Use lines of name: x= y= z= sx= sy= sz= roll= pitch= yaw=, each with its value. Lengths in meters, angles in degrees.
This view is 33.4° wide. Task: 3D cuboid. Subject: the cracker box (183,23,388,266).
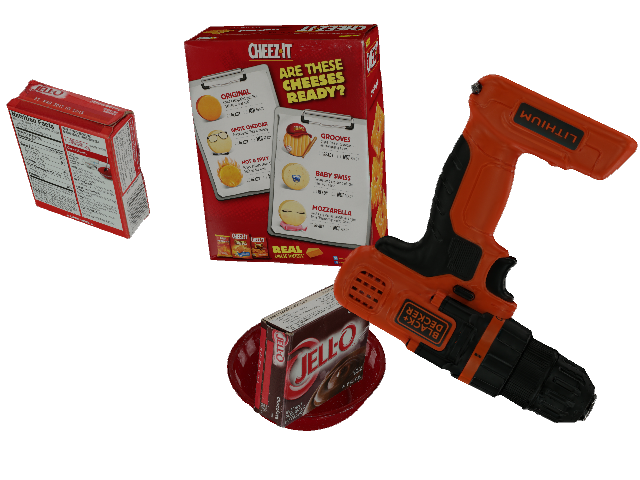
cracker box: x=-0.026 y=-0.086 z=0.975 sx=0.164 sy=0.214 sz=0.072 roll=2 pitch=25 yaw=15

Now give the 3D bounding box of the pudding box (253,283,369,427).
pudding box: x=-0.005 y=0.092 z=0.897 sx=0.039 sy=0.090 sz=0.113 roll=23 pitch=30 yaw=30

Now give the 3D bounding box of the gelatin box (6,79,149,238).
gelatin box: x=-0.148 y=-0.050 z=0.663 sx=0.073 sy=0.089 sz=0.030 roll=18 pitch=49 yaw=18

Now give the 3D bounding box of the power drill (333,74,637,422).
power drill: x=0.122 y=0.004 z=0.678 sx=0.184 sy=0.188 sz=0.057 roll=29 pitch=11 yaw=9

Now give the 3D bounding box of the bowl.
bowl: x=-0.013 y=0.143 z=1.096 sx=0.162 sy=0.055 sz=0.162 roll=-2 pitch=36 yaw=2
